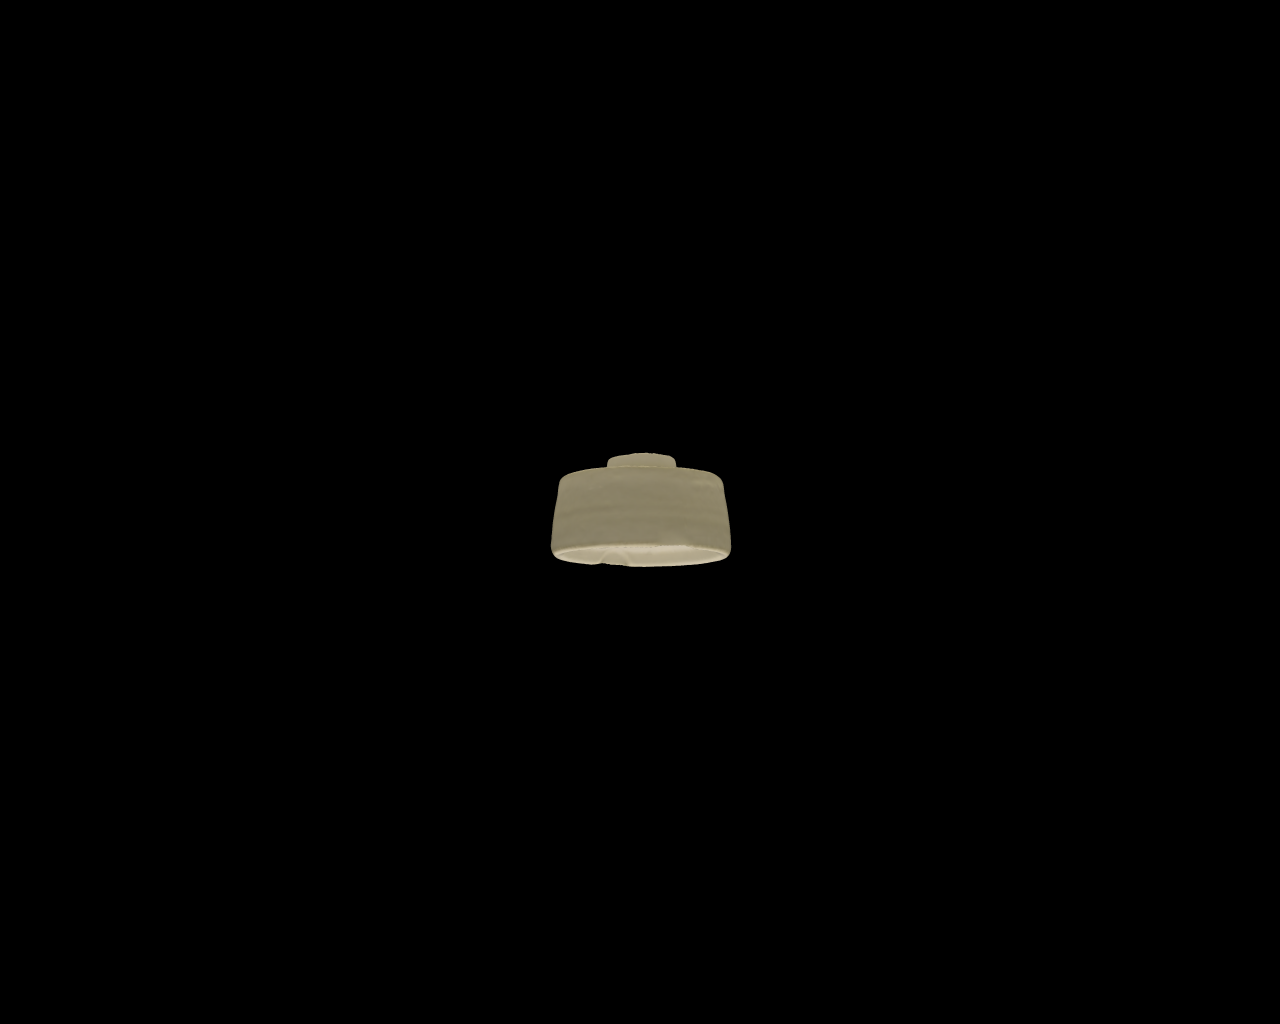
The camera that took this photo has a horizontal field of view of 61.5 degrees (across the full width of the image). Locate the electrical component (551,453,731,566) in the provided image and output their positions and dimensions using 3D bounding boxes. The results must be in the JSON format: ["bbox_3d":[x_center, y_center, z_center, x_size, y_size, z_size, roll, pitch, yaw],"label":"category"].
[{"bbox_3d":[0.001,-0.003,0.650,0.108,0.060,0.108,0,-9,0],"label":"electrical component"}]
